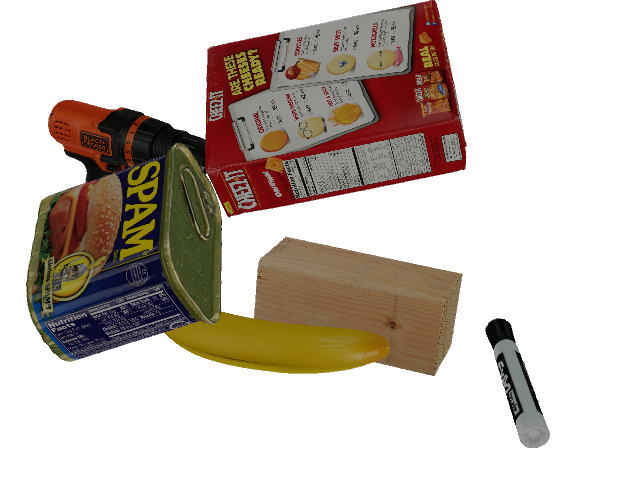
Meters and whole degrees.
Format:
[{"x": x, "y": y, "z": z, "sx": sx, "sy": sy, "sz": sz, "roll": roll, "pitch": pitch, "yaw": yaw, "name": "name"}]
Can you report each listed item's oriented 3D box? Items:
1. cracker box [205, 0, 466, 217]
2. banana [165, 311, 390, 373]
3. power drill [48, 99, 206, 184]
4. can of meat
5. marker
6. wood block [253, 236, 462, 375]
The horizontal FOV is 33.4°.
[{"x": 0.011, "y": -0.116, "z": 0.934, "sx": 0.214, "sy": 0.164, "sz": 0.072, "roll": -11, "pitch": -42, "yaw": 8, "name": "cracker box"}, {"x": -0.049, "y": 0.071, "z": 0.814, "sx": 0.198, "sy": 0.037, "sz": 0.069, "roll": 11, "pitch": 30, "yaw": 20, "name": "banana"}, {"x": -0.188, "y": -0.041, "z": 1.079, "sx": 0.185, "sy": 0.188, "sz": 0.057, "roll": 18, "pitch": 32, "yaw": 23, "name": "power drill"}, {"x": -0.101, "y": 0.007, "z": 0.556, "sx": 0.084, "sy": 0.102, "sz": 0.057, "roll": -18, "pitch": -47, "yaw": 13, "name": "can of meat"}, {"x": 0.130, "y": 0.091, "z": 0.712, "sx": 0.020, "sy": 0.020, "sz": 0.121, "roll": 0, "pitch": 31, "yaw": -3, "name": "marker"}, {"x": 0.040, "y": 0.070, "z": 1.167, "sx": 0.206, "sy": 0.091, "sz": 0.090, "roll": 12, "pitch": 22, "yaw": 16, "name": "wood block"}]
